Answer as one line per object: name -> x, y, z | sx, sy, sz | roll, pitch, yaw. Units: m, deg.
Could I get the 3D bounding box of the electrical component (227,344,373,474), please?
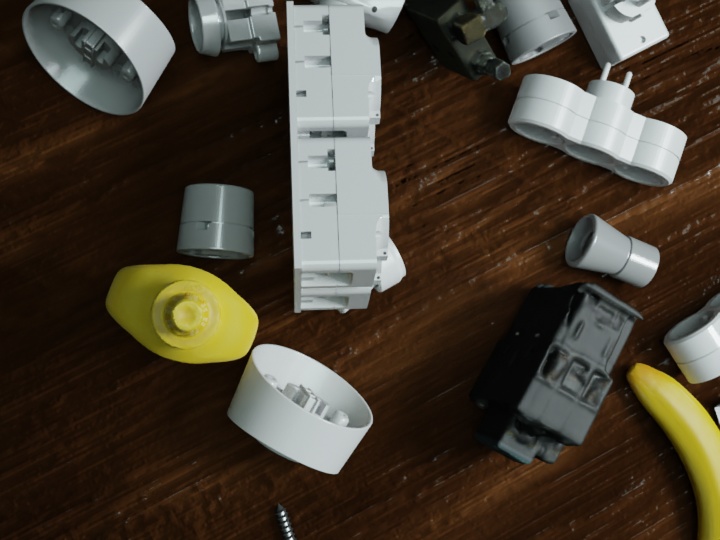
electrical component -> -0.042, 0.099, 0.761 | 0.099, 0.099, 0.064 | 29, 89, -9

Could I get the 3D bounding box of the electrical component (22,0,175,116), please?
electrical component -> -0.180, -0.159, 0.743 | 0.099, 0.099, 0.064 | 36, 76, -8

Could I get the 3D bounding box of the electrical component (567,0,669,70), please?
electrical component -> 0.203, -0.208, 0.829 | 0.047, 0.076, 0.083 | -28, 93, -11

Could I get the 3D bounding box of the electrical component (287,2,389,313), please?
electrical component -> -0.018, -0.075, 0.738 | 0.060, 0.105, 0.186 | -2, 73, -4

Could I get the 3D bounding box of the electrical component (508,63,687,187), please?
electrical component -> 0.190, -0.123, 0.835 | 0.138, 0.052, 0.073 | 21, 84, -9

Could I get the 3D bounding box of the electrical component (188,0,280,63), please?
electrical component -> -0.093, -0.182, 0.785 | 0.055, 0.048, 0.066 | -12, 90, -19

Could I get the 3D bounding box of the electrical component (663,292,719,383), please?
electrical component -> 0.315, 0.049, 0.853 | 0.138, 0.052, 0.073 | -34, 94, -11

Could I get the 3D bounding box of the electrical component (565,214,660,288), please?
electrical component -> 0.200, -0.012, 0.840 | 0.065, 0.044, 0.044 | 21, 84, -15

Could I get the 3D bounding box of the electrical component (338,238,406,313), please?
electrical component -> 0.000, 0.000, 0.797 | 0.055, 0.045, 0.045 | -29, 94, -11

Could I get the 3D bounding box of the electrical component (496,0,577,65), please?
electrical component -> 0.131, -0.191, 0.826 | 0.055, 0.055, 0.047 | -25, 89, -11

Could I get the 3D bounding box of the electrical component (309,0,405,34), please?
electrical component -> -0.012, -0.196, 0.802 | 0.077, 0.043, 0.079 | 23, 84, -10

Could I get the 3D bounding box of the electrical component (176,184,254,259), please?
electrical component -> -0.103, -0.035, 0.773 | 0.055, 0.055, 0.047 | 4, 83, -11
